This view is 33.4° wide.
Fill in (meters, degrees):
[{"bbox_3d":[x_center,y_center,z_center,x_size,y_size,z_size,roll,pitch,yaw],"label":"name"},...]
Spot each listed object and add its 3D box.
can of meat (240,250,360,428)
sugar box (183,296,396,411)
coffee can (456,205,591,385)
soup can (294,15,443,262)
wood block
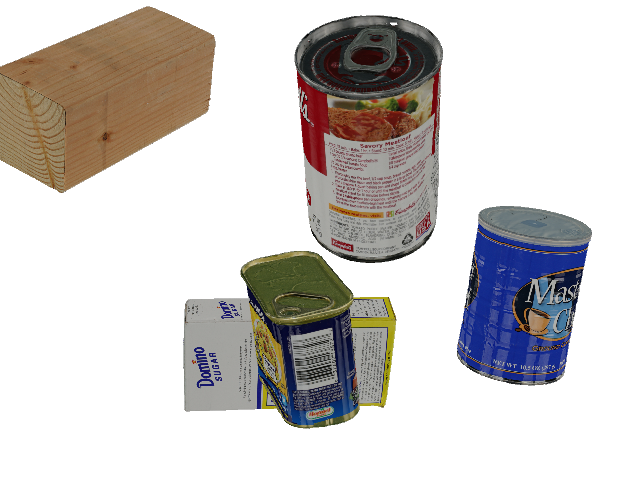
[{"bbox_3d":[-0.012,0.065,0.707,0.057,0.084,0.102,-12,23,-14],"label":"can of meat"},{"bbox_3d":[-0.028,0.096,0.910,0.176,0.093,0.048,2,27,-5],"label":"sugar box"},{"bbox_3d":[0.187,0.049,0.991,0.103,0.140,0.103,6,17,-2],"label":"coffee can"},{"bbox_3d":[0.025,-0.048,0.519,0.068,0.102,0.068,-2,42,2],"label":"soup can"},{"bbox_3d":[-0.199,-0.138,1.001,0.090,0.091,0.205,27,39,22],"label":"wood block"}]
